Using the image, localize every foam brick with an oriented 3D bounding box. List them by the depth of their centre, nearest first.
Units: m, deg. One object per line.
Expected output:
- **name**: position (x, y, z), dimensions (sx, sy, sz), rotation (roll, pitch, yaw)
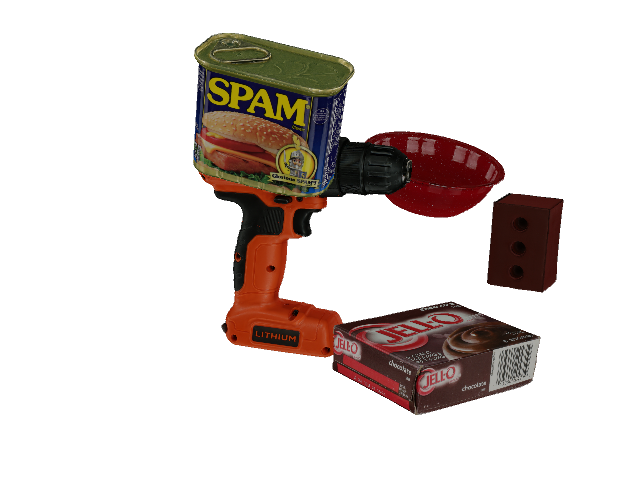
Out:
- **foam brick**: position (0.183, 0.001, 0.952), dimensions (0.053, 0.078, 0.051), rotation (8, 16, 24)

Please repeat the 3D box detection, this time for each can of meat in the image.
- **can of meat**: position (-0.035, -0.082, 0.712), dimensions (0.102, 0.084, 0.057), rotation (16, 33, 12)

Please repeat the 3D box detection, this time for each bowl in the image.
- **bowl**: position (0.124, -0.070, 1.211), dimensions (0.162, 0.055, 0.162), rotation (8, 26, -4)

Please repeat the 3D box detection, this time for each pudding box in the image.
- **pudding box**: position (0.078, 0.077, 0.728), dimensions (0.113, 0.039, 0.090), rotation (-6, 18, -36)

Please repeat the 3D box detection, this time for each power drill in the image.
- **power drill**: position (-0.015, 0.001, 0.906), dimensions (0.185, 0.188, 0.057), rotation (6, 16, 19)
